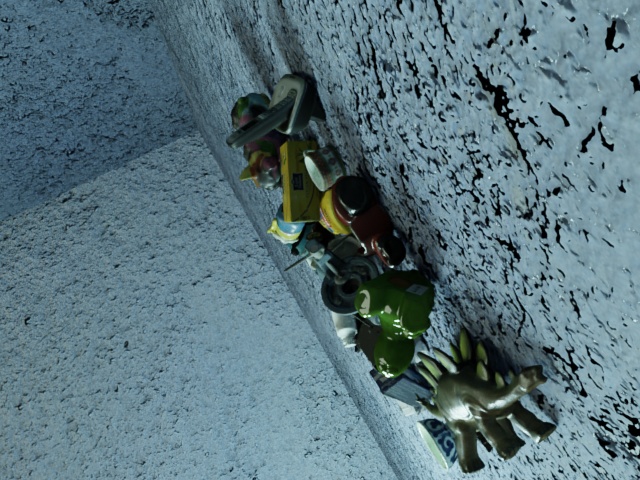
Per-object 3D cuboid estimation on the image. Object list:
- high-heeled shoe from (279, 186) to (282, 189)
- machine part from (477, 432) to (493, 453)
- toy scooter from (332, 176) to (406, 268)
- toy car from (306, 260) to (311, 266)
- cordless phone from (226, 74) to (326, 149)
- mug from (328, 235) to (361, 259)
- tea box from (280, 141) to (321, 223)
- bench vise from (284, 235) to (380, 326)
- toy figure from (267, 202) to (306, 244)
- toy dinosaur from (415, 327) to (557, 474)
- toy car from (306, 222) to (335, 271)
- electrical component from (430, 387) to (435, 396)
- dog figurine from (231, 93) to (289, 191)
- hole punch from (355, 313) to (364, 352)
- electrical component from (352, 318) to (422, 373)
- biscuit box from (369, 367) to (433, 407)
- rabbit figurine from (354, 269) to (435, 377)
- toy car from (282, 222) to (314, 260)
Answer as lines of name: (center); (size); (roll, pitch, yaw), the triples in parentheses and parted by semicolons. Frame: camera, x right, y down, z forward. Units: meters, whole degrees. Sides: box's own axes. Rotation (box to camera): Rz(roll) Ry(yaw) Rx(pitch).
high-heeled shoe: (-0.091, -0.174, 1.306); (0.249, 0.086, 0.145); (39, -179, 21)
machine part: (0.284, 0.345, 1.002); (0.084, 0.039, 0.139); (59, 170, -3)
toy scooter: (0.080, -0.025, 0.955); (0.184, 0.075, 0.135); (56, 170, 7)
toy car: (-0.036, -0.011, 1.535); (0.201, 0.073, 0.056); (63, 170, -2)
cordless phone: (-0.096, -0.223, 0.985); (0.088, 0.184, 0.147); (63, 170, -30)
mug: (0.070, 0.045, 1.203); (0.110, 0.081, 0.107); (22, 170, 9)
tea box: (-0.044, -0.122, 1.148); (0.098, 0.068, 0.169); (-177, 83, -77)
bench vise: (0.033, 0.060, 1.020); (0.240, 0.129, 0.224); (46, -175, -48)
toy figure: (-0.069, -0.050, 1.317); (0.082, 0.089, 0.180); (37, 156, 7)
toy dinosaur: (0.236, 0.256, 0.860); (0.470, 0.105, 0.199); (103, 147, -60)
toy car: (-0.003, -0.004, 1.252); (0.202, 0.053, 0.089); (-74, -22, -60)
electrical component: (0.265, 0.342, 1.140); (0.063, 0.021, 0.094); (63, 170, -1)
dog figurine: (-0.141, -0.217, 1.221); (0.219, 0.109, 0.191); (-88, -23, -56)
hole punch: (0.132, 0.218, 1.341); (0.142, 0.092, 0.116); (90, 178, -74)
electrical component: (0.137, 0.186, 1.079); (0.058, 0.134, 0.115); (22, -167, -34)
biscuit box: (0.182, 0.311, 1.168); (0.202, 0.063, 0.059); (40, -168, -51)
rabbit figurine: (0.125, 0.140, 0.903); (0.159, 0.121, 0.170); (-40, -41, -63)
toy car: (-0.032, -0.005, 1.445); (0.103, 0.109, 0.162); (24, -178, -29)
